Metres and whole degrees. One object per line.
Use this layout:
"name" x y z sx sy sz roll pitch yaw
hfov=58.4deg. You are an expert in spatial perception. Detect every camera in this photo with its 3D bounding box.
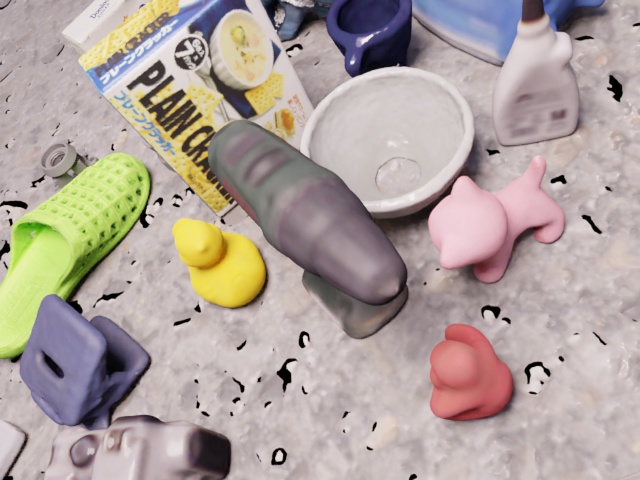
"camera" -0.159 0.222 0.470 0.143 0.101 0.137 -10 60 15

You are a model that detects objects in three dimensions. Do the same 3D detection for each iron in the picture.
"iron" 0.161 -0.294 0.604 0.257 0.142 0.119 36 80 31

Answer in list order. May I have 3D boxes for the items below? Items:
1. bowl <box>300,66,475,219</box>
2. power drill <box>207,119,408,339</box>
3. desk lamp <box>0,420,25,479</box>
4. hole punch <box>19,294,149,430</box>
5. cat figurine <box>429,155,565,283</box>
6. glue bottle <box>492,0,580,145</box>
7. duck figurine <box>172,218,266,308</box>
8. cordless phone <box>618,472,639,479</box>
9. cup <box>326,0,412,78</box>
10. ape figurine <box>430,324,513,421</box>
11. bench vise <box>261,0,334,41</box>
"bowl" 0.069 -0.084 0.566 0.167 0.075 0.167 -8 61 16
"power drill" 0.004 0.002 0.464 0.075 0.209 0.229 -43 58 -5
"desk lamp" -0.414 0.227 0.493 0.117 0.214 0.203 15 70 26
"hole punch" -0.242 0.122 0.559 0.108 0.091 0.101 28 76 30
"cat figurine" 0.142 -0.020 0.480 0.128 0.118 0.067 -38 57 -2
"glue bottle" 0.187 -0.149 0.499 0.078 0.173 0.037 -8 61 16
"duck figurine" -0.107 0.016 0.570 0.077 0.086 0.104 -47 58 -8
"cordless phone" 0.206 0.169 0.315 0.147 0.185 0.094 -25 58 6
"cup" 0.059 -0.206 0.622 0.091 0.095 0.118 7 66 23
"ape figurine" 0.109 0.101 0.442 0.076 0.092 0.078 30 77 30
"bench vise" -0.033 -0.323 0.643 0.207 0.220 0.121 -15 59 12
